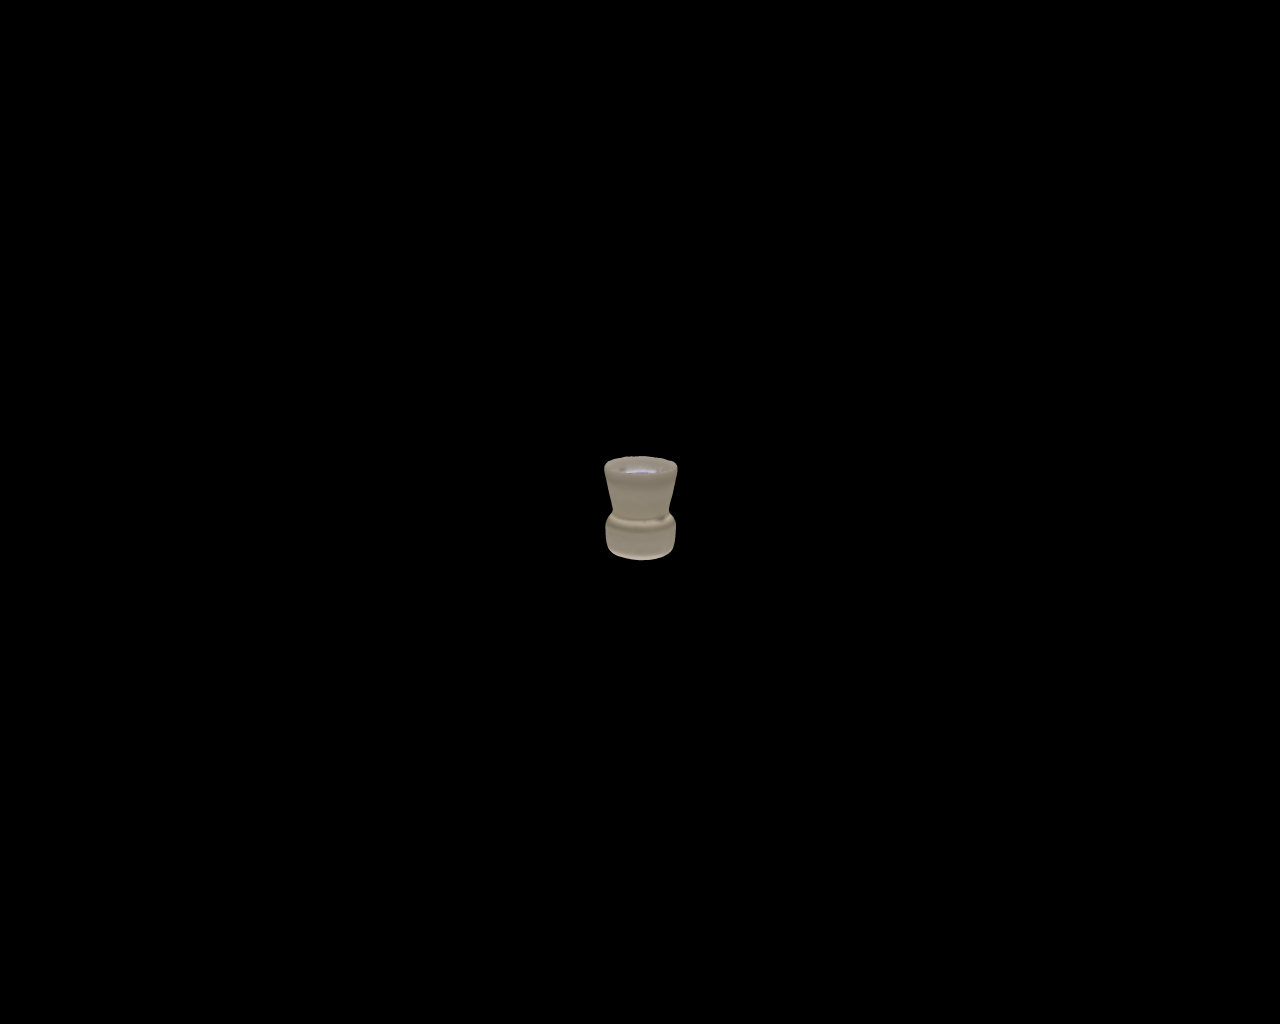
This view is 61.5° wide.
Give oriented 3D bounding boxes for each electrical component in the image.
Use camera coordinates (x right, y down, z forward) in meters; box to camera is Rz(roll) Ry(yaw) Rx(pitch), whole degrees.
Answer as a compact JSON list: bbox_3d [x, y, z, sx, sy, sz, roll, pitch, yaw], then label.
[{"bbox_3d":[0.001,-0.003,0.650,0.045,0.055,0.045,0,17,0],"label":"electrical component"}]
